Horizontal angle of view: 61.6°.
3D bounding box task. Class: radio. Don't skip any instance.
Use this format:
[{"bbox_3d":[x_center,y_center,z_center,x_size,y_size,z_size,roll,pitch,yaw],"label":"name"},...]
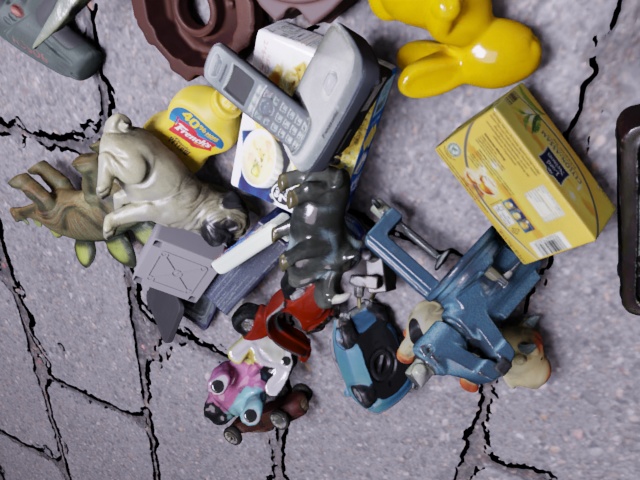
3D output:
[{"bbox_3d":[0.375,-0.029,0.543,0.131,0.073,0.229,-2,117,27],"label":"radio"}]

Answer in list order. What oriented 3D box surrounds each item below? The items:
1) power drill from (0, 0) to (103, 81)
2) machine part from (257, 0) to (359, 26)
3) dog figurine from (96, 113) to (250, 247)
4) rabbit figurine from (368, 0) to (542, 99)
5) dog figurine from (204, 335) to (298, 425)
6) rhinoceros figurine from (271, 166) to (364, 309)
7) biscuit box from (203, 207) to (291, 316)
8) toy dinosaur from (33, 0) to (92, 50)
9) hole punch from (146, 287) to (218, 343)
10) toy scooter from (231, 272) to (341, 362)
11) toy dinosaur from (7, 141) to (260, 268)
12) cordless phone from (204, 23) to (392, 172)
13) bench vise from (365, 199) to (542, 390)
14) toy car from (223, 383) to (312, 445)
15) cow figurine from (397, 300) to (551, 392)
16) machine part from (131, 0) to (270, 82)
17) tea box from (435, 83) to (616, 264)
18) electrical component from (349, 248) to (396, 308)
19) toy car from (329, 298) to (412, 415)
[{"bbox_3d":[-0.391,-0.345,0.732,0.232,0.086,0.207,40,124,-2],"label":"power drill"},{"bbox_3d":[-0.012,-0.341,0.542,0.201,0.087,0.201,-33,100,35],"label":"machine part"},{"bbox_3d":[-0.188,-0.078,0.721,0.191,0.121,0.172,1,135,-9],"label":"dog figurine"},{"bbox_3d":[0.140,-0.210,0.530,0.173,0.122,0.162,36,123,-22],"label":"rabbit figurine"},{"bbox_3d":[-0.131,0.240,0.945,0.108,0.191,0.219,37,162,-1],"label":"dog figurine"},{"bbox_3d":[-0.001,-0.002,0.661,0.112,0.073,0.190,-8,119,-16],"label":"rhinoceros figurine"},{"bbox_3d":[-0.104,0.035,0.828,0.063,0.059,0.202,44,128,-1],"label":"biscuit box"},{"bbox_3d":[-0.230,-0.390,0.578,0.131,0.192,0.404,66,148,28],"label":"toy dinosaur"},{"bbox_3d":[-0.235,0.098,0.927,0.116,0.092,0.142,55,136,28],"label":"hole punch"},{"bbox_3d":[-0.033,0.120,0.823,0.184,0.075,0.135,-37,106,21],"label":"toy scooter"},{"bbox_3d":[-0.326,-0.058,0.862,0.472,0.105,0.198,-7,122,24],"label":"toy dinosaur"},{"bbox_3d":[-0.032,-0.176,0.569,0.184,0.089,0.146,37,127,6],"label":"cordless phone"},{"bbox_3d":[0.139,0.050,0.646,0.241,0.128,0.223,43,86,12],"label":"bench vise"},{"bbox_3d":[-0.095,0.321,0.975,0.202,0.089,0.053,-33,96,35],"label":"toy car"},{"bbox_3d":[0.211,0.139,0.722,0.195,0.085,0.127,22,132,14],"label":"cow figurine"},{"bbox_3d":[-0.146,-0.286,0.660,0.180,0.056,0.179,13,123,21],"label":"machine part"},{"bbox_3d":[0.218,-0.067,0.579,0.169,0.068,0.098,53,146,-4],"label":"tea box"},{"bbox_3d":[0.073,0.048,0.729,0.045,0.102,0.078,-10,91,23],"label":"electrical component"},{"bbox_3d":[0.062,0.171,0.804,0.103,0.109,0.161,-12,106,57],"label":"toy car"}]
